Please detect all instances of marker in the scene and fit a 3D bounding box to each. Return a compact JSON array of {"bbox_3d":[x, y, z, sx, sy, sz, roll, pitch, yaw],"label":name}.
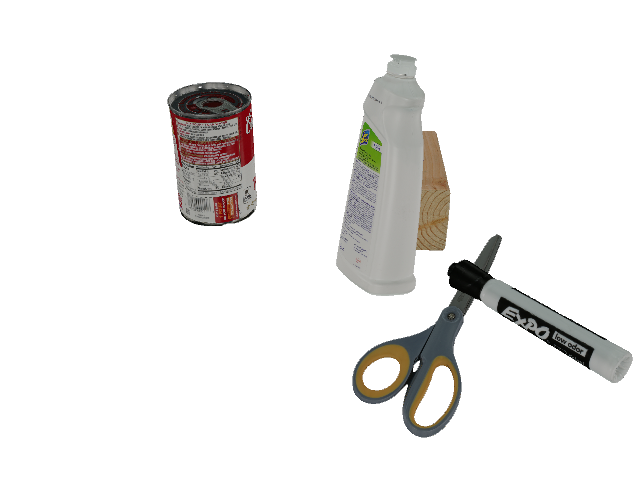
[{"bbox_3d":[0.120,0.042,0.603,0.121,0.020,0.020,32,21,37],"label":"marker"}]

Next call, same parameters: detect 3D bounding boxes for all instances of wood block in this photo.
[{"bbox_3d":[0.123,-0.073,1.476,0.091,0.090,0.206,1,28,0],"label":"wood block"}]

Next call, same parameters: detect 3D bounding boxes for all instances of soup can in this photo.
[{"bbox_3d":[-0.088,-0.071,0.884,0.068,0.102,0.068,-1,30,1],"label":"soup can"}]

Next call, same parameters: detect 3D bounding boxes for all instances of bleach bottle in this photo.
[{"bbox_3d":[0.075,-0.073,1.161,0.068,0.251,0.103,-4,23,-29],"label":"bleach bottle"}]

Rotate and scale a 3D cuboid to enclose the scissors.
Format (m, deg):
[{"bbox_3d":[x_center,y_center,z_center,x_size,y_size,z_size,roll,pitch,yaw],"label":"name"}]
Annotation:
[{"bbox_3d":[0.087,0.068,0.879,0.096,0.201,0.016,8,-36,13],"label":"scissors"}]
